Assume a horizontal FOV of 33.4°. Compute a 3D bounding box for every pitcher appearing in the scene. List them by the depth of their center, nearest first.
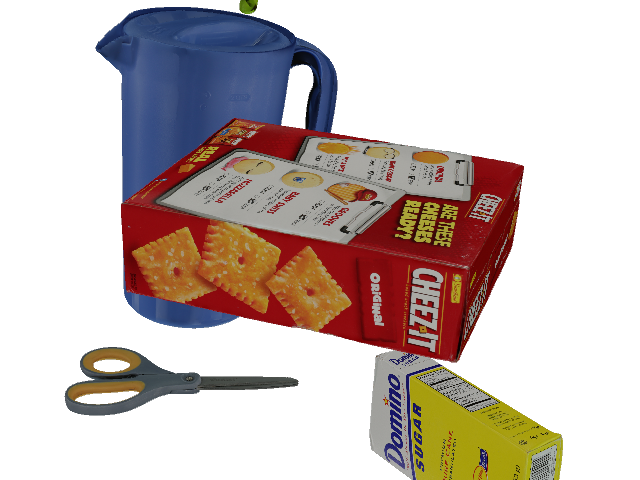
[{"bbox_3d":[-0.087,-0.057,0.855,0.149,0.243,0.144,18,27,22],"label":"pitcher"}]

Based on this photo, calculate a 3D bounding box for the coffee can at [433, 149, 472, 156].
[{"bbox_3d":[0.097,-0.007,0.994,0.103,0.140,0.103,2,15,-1],"label":"coffee can"}]

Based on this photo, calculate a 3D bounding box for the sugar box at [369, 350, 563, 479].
[{"bbox_3d":[0.109,0.161,0.844,0.048,0.093,0.176,-13,25,-36],"label":"sugar box"}]

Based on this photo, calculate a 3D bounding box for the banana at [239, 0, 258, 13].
[{"bbox_3d":[-0.108,-0.195,0.683,0.198,0.069,0.037,19,-34,28],"label":"banana"}]

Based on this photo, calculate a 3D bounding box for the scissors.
[{"bbox_3d":[-0.130,0.118,0.960,0.201,0.016,0.096,-8,31,-18],"label":"scissors"}]

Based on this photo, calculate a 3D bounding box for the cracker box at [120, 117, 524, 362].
[{"bbox_3d":[0.006,-0.008,0.680,0.214,0.072,0.164,11,28,17],"label":"cracker box"}]
